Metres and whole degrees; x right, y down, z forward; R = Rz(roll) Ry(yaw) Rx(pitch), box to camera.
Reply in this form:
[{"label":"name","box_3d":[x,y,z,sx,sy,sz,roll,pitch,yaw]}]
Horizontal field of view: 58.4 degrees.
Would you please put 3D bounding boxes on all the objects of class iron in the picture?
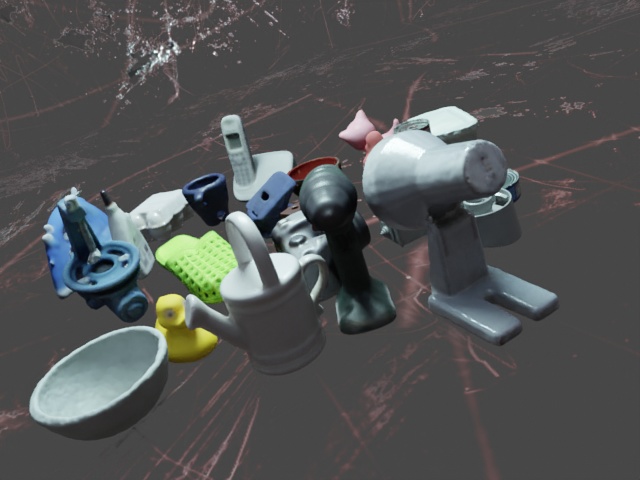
[{"label":"iron","box_3d":[-0.504,-0.004,1.157,0.118,0.142,0.258,-17,25,5]}]

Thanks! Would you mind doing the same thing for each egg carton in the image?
[{"label":"egg carton","box_3d":[-0.339,-0.053,1.229,0.107,0.069,0.150,-7,28,23]}]

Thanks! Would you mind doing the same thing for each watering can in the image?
[{"label":"watering can","box_3d":[-0.072,0.060,0.676,0.100,0.194,0.173,8,36,43]}]

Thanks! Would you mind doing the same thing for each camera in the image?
[{"label":"camera","box_3d":[0.008,0.003,0.846,0.137,0.101,0.142,-25,26,-13]}]

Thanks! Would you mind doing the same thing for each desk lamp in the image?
[{"label":"desk lamp","box_3d":[0.156,-0.020,0.660,0.118,0.214,0.202,-29,27,-20]}]

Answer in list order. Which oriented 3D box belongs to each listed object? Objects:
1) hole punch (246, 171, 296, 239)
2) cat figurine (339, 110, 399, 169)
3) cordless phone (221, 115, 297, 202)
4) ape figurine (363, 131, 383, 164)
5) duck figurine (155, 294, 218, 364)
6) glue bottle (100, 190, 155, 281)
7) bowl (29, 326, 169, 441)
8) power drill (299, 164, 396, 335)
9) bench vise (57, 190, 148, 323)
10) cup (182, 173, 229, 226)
[{"label":"hole punch","box_3d":[-0.088,-0.067,1.063,0.101,0.091,0.108,-25,26,-14]},{"label":"cat figurine","box_3d":[0.110,-0.214,1.193,0.127,0.118,0.067,-11,26,16]},{"label":"cordless phone","box_3d":[-0.131,-0.176,1.199,0.147,0.185,0.094,-6,28,24]},{"label":"ape figurine","box_3d":[0.117,-0.173,1.137,0.078,0.092,0.076,-26,26,-15]},{"label":"duck figurine","box_3d":[-0.195,0.112,0.781,0.104,0.086,0.078,8,36,44]},{"label":"glue bottle","box_3d":[-0.356,-0.014,1.040,0.037,0.173,0.078,-16,26,7]},{"label":"bowl","box_3d":[-0.251,0.183,0.690,0.167,0.075,0.167,-15,26,8]},{"label":"power drill","box_3d":[0.030,0.005,0.700,0.075,0.209,0.229,-17,25,3]},{"label":"bench vise","box_3d":[-0.381,0.026,0.923,0.206,0.220,0.122,0,31,35]},{"label":"cup","box_3d":[-0.222,-0.072,1.158,0.091,0.095,0.117,-16,25,6]}]
